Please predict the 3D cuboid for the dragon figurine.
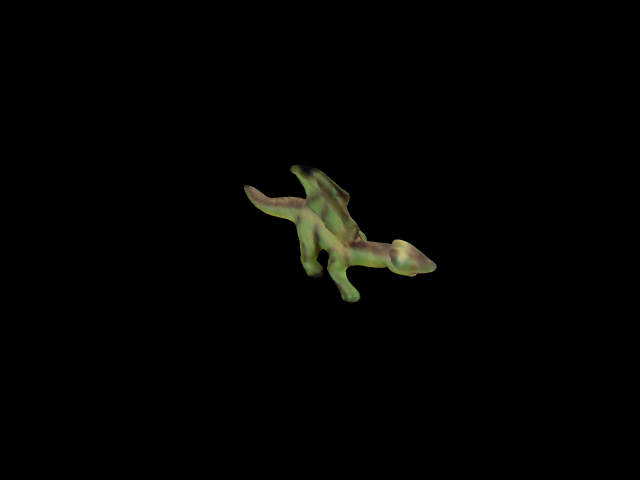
[{"bbox_3d":[0.003,-0.043,0.850,0.414,0.124,0.237,34,-27,20],"label":"dragon figurine"}]
